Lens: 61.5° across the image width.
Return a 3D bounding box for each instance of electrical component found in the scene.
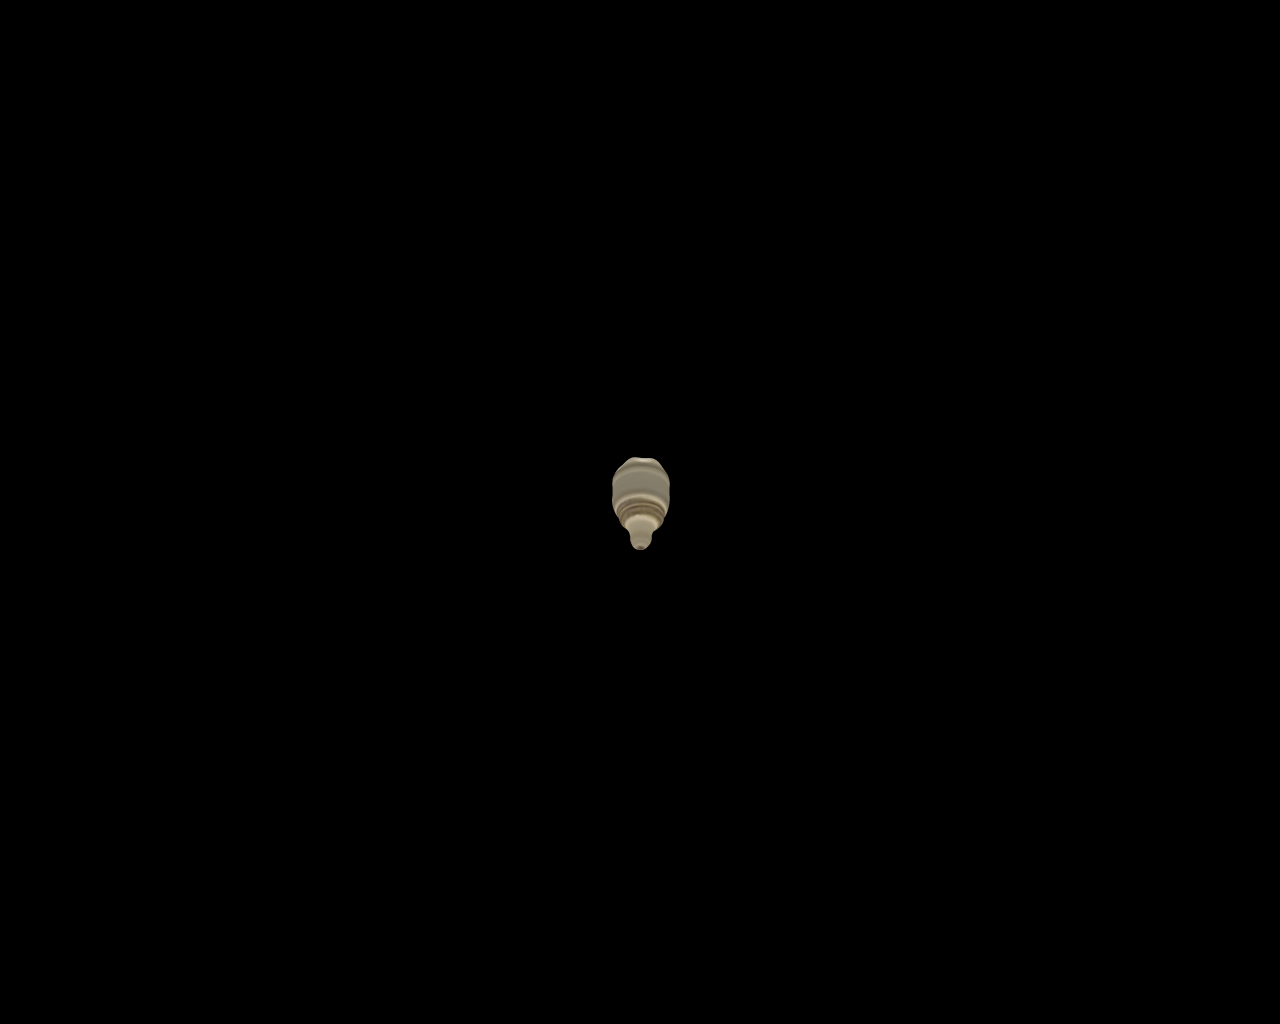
[{"bbox_3d":[0.001,-0.003,0.650,0.035,0.061,0.035,0,-37,0],"label":"electrical component"}]
